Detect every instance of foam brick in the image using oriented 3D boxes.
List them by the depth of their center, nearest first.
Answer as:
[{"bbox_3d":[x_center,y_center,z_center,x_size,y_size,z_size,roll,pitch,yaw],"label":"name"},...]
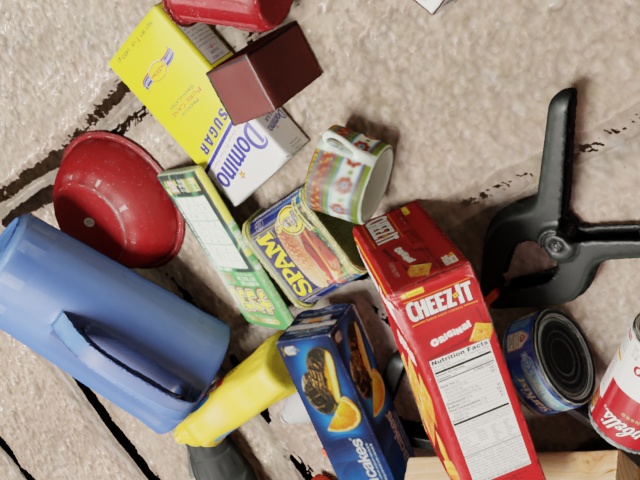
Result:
[{"bbox_3d":[-0.046,-0.139,0.890,0.053,0.078,0.051,-16,110,42],"label":"foam brick"}]

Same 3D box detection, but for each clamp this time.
[{"bbox_3d":[0.202,-0.001,0.839,0.164,0.036,0.210,38,135,6],"label":"clamp"},{"bbox_3d":[0.072,0.186,1.050,0.120,0.039,0.172,49,133,3],"label":"clamp"}]

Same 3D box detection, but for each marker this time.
[{"bbox_3d":[0.212,0.138,0.936,0.121,0.020,0.020,33,132,12],"label":"marker"}]

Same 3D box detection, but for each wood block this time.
[{"bbox_3d":[0.176,0.243,0.922,0.207,0.090,0.090,-12,140,38],"label":"wood block"}]

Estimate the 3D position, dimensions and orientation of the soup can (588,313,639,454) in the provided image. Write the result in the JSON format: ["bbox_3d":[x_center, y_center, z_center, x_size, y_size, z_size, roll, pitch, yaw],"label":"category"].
[{"bbox_3d":[0.264,0.112,0.851,0.068,0.068,0.102,27,130,17],"label":"soup can"}]

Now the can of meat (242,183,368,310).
[{"bbox_3d":[-0.006,0.001,0.969,0.084,0.057,0.102,-32,99,40],"label":"can of meat"}]

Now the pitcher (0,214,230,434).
[{"bbox_3d":[-0.218,0.083,1.051,0.242,0.145,0.149,35,145,-20],"label":"pitcher"}]

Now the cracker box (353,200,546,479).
[{"bbox_3d":[0.103,0.094,0.883,0.072,0.164,0.213,-23,111,-2],"label":"cracker box"}]

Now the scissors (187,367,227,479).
[{"bbox_3d":[-0.130,0.204,1.213,0.096,0.016,0.202,8,123,30],"label":"scissors"}]

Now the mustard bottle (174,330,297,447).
[{"bbox_3d":[-0.087,0.161,1.083,0.058,0.096,0.192,50,124,-3],"label":"mustard bottle"}]

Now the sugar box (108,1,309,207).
[{"bbox_3d":[-0.101,-0.123,0.958,0.176,0.048,0.094,50,134,-2],"label":"sugar box"}]

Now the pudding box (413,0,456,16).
[{"bbox_3d":[0.082,-0.232,0.768,0.090,0.039,0.114,41,131,7],"label":"pudding box"}]

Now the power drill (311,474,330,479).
[{"bbox_3d":[0.071,0.306,1.115,0.188,0.057,0.184,11,124,28],"label":"power drill"}]

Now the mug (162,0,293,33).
[{"bbox_3d":[-0.067,-0.206,0.861,0.082,0.093,0.117,12,155,22],"label":"mug"}]

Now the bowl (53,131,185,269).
[{"bbox_3d":[-0.220,-0.028,1.095,0.162,0.055,0.162,17,126,24],"label":"bowl"}]

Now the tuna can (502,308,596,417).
[{"bbox_3d":[0.190,0.100,0.880,0.034,0.086,0.086,-28,101,41],"label":"tuna can"}]
